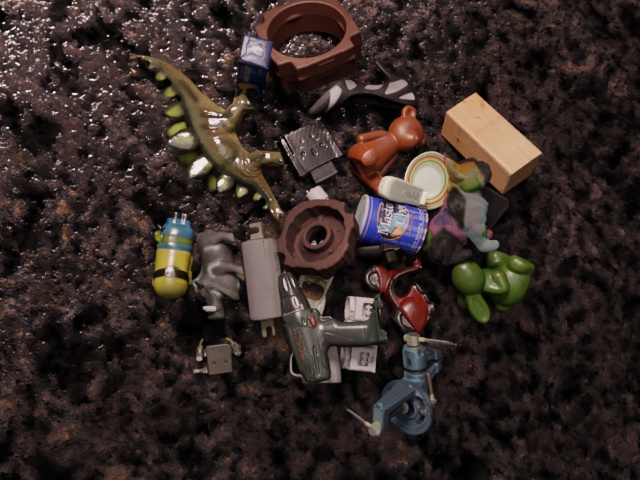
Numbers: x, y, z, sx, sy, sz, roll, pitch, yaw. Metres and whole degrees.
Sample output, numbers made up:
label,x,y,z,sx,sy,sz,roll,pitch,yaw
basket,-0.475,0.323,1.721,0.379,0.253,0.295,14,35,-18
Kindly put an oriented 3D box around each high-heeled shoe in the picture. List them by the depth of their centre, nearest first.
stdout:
label,x,y,z,sx,sy,sz,roll,pitch,yaw
high-heeled shoe,0.102,-0.303,1.212,0.249,0.086,0.145,-37,91,-14

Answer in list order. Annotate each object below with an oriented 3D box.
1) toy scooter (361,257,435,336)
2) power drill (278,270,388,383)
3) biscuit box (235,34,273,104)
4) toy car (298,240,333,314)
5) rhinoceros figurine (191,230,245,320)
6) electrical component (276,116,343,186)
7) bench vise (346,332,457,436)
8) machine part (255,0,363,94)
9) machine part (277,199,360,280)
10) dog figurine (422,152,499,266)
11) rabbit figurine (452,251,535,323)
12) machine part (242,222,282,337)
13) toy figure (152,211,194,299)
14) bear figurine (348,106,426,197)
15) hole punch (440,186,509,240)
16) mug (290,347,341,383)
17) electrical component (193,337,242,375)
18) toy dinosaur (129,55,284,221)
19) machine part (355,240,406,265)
label,x,y,z,sx,sy,sz,roll,pitch,yaw
toy scooter,0.191,0.114,1.182,0.135,0.075,0.184,-34,85,-11
power drill,0.027,0.158,1.070,0.207,0.086,0.232,-10,78,3
biscuit box,-0.140,-0.351,1.120,0.059,0.202,0.062,12,83,-9
toy car,-0.015,0.097,1.160,0.073,0.056,0.201,19,81,-6
rhinoceros figurine,-0.214,0.071,1.125,0.112,0.073,0.190,-7,84,-10
electrical component,-0.017,-0.190,1.194,0.115,0.058,0.134,-30,88,-9
bench vise,0.174,0.313,1.098,0.240,0.129,0.223,-19,119,-47
machine part,-0.024,-0.427,1.172,0.201,0.087,0.201,-25,64,-7
machine part,-0.002,-0.003,1.122,0.179,0.056,0.179,-10,60,18
dog figurine,0.285,-0.073,1.144,0.192,0.108,0.219,-20,103,18
rabbit figurine,0.357,0.094,1.189,0.170,0.121,0.159,9,104,-22
machine part,-0.118,0.083,1.136,0.079,0.079,0.243,-6,84,-9
toy figure,-0.304,0.030,1.108,0.082,0.089,0.180,7,85,0
bear figurine,0.165,-0.202,1.192,0.196,0.132,0.120,-30,122,-7
hole punch,0.353,-0.079,1.231,0.142,0.092,0.115,30,111,-7
mug,-0.009,0.249,1.138,0.110,0.080,0.107,1,74,2
electrical component,-0.214,0.242,1.119,0.102,0.045,0.078,0,82,-9
toy dinosaur,-0.226,-0.229,1.146,0.198,0.105,0.471,-33,84,-7
machine part,0.110,0.028,1.158,0.139,0.084,0.039,-2,70,20
